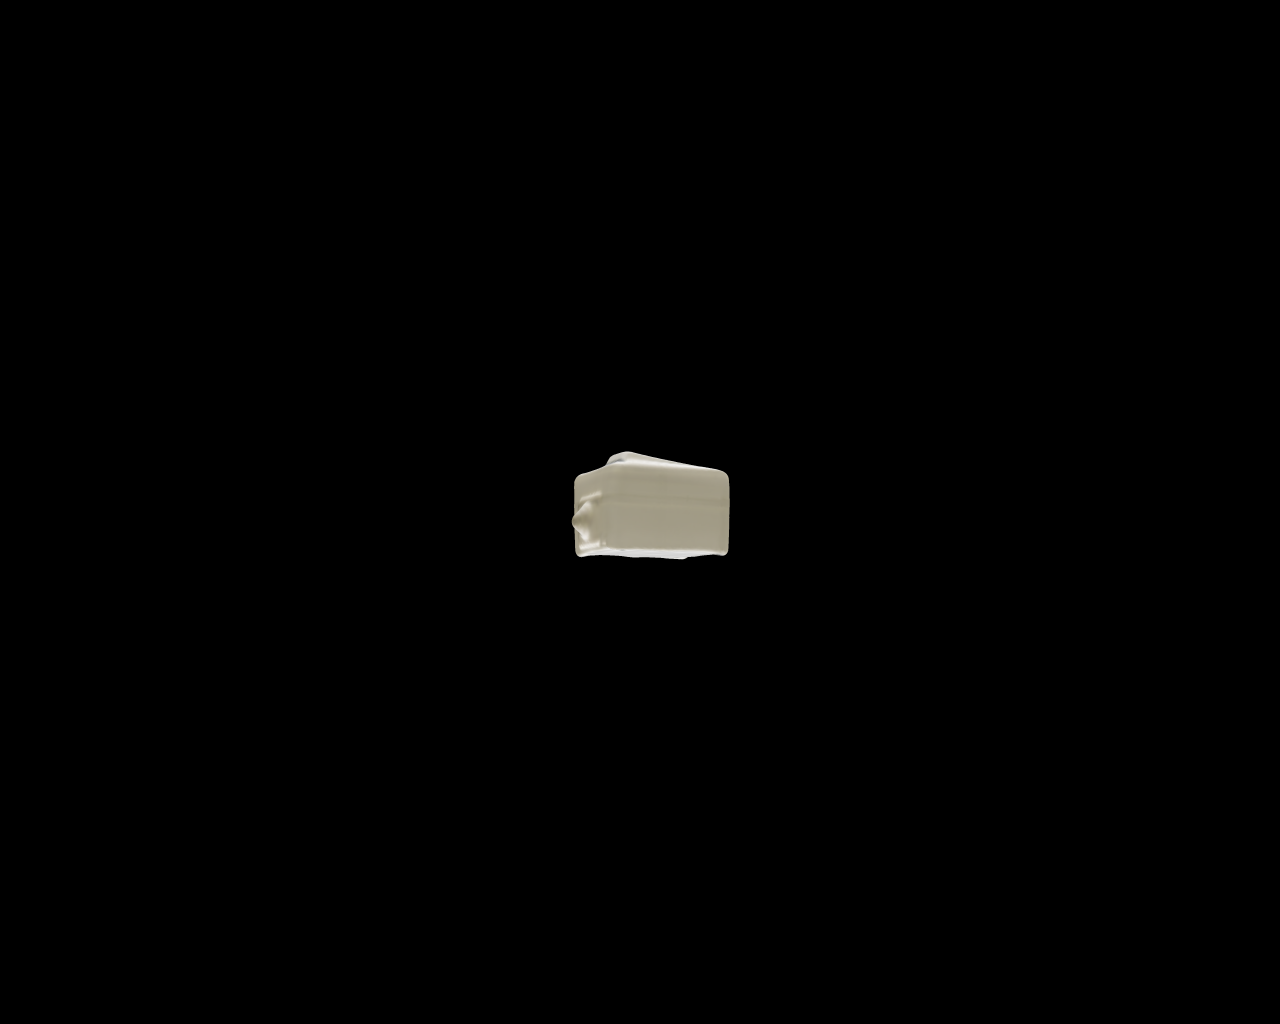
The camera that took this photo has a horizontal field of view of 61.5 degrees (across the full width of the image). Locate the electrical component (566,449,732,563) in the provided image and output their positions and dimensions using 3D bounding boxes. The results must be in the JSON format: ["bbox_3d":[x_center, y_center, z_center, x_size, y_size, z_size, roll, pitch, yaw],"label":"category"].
[{"bbox_3d":[0.001,-0.003,0.650,0.096,0.061,0.061,3,-7,-26],"label":"electrical component"}]
